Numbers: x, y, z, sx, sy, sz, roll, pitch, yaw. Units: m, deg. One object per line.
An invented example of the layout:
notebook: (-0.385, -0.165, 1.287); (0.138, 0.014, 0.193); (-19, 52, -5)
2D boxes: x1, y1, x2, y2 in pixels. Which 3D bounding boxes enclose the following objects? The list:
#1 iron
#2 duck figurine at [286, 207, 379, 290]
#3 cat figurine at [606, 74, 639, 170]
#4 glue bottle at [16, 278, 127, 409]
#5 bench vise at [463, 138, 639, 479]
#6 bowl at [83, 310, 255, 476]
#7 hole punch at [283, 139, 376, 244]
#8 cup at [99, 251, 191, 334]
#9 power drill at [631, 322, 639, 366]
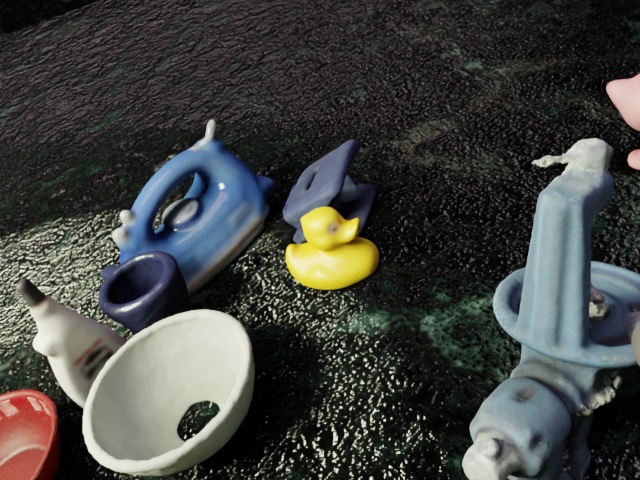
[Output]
iron: (-0.177, -0.028, 0.717); (0.118, 0.142, 0.259); (13, 51, 37)
duck figurine: (0.006, 0.002, 0.632); (0.104, 0.086, 0.077); (-8, 41, 20)
cat figurine: (0.352, -0.122, 0.573); (0.067, 0.118, 0.127); (-28, 38, -5)
glue bottle: (-0.247, 0.102, 0.575); (0.037, 0.173, 0.078); (9, 49, 35)
bench vise: (0.166, 0.061, 0.372); (0.121, 0.220, 0.208); (3, 45, 30)
bowl: (-0.127, 0.150, 0.536); (0.167, 0.075, 0.167); (-14, 39, 12)
hole punch: (0.005, -0.060, 0.701); (0.100, 0.091, 0.109); (-3, 42, 24)
cup: (-0.193, 0.072, 0.646); (0.117, 0.095, 0.092); (12, 50, 37)
power drill: (0.270, 0.062, 0.325); (0.230, 0.209, 0.075); (-32, 39, -10)
